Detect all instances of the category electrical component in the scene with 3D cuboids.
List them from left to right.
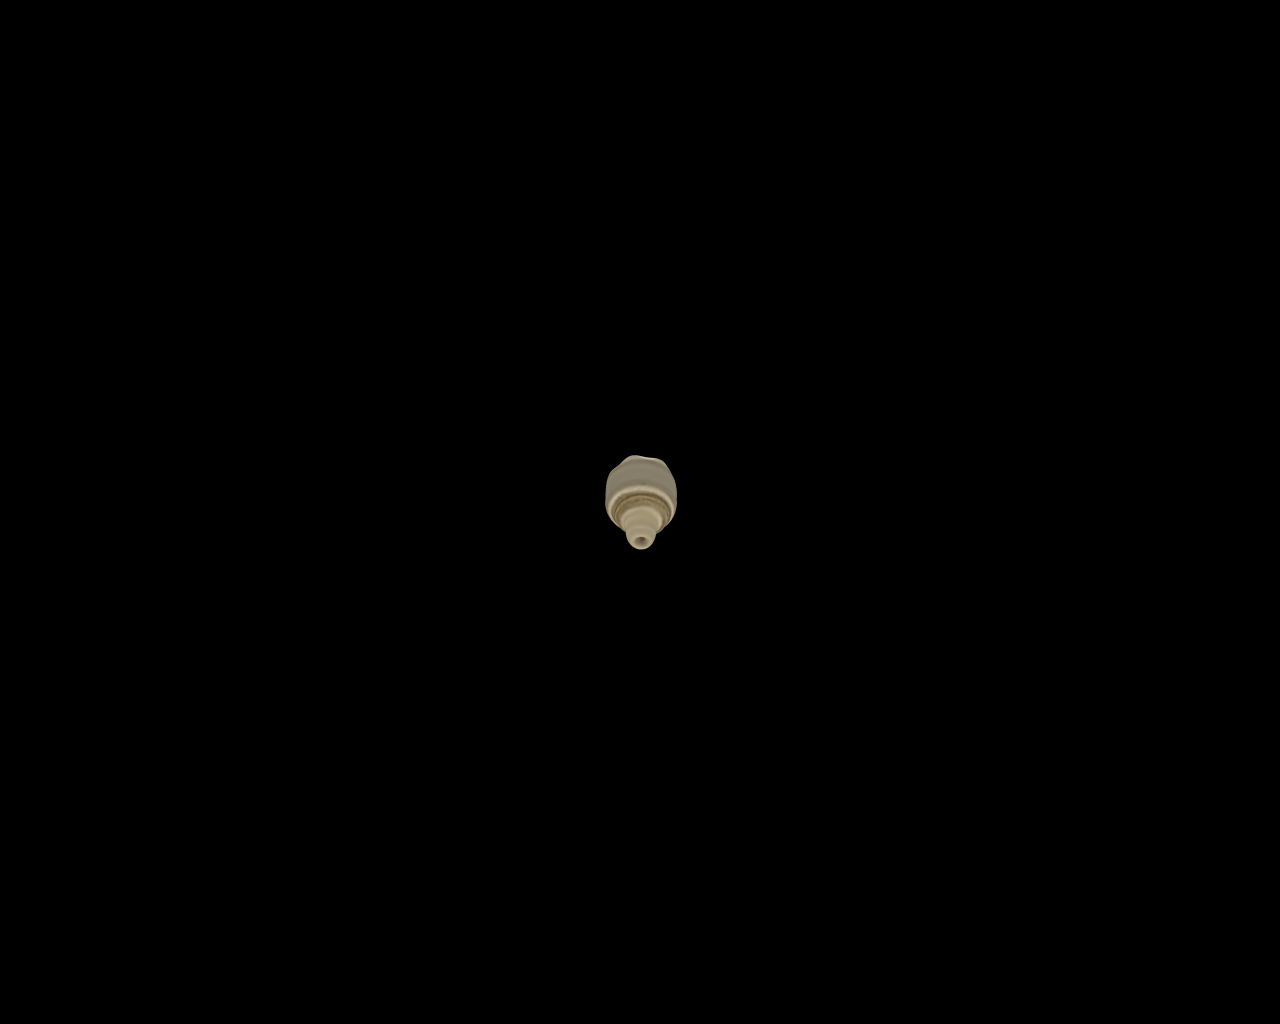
[{"bbox_3d":[0.001,-0.003,0.650,0.043,0.043,0.062,0,42,0],"label":"electrical component"}]
